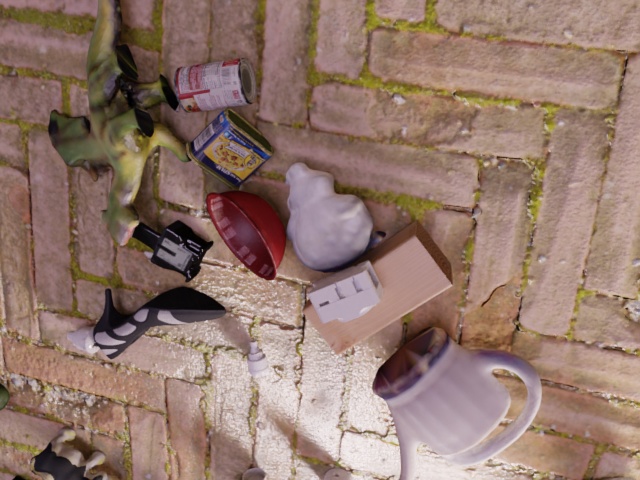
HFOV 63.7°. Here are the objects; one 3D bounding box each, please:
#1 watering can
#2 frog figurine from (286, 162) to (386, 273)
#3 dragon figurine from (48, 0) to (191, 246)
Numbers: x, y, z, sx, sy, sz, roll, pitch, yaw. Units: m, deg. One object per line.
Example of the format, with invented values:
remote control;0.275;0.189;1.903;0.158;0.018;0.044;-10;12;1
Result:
watering can;0.171;0.277;0.808;0.224;0.105;0.344;44;109;-2
frog figurine;0.002;-0.038;0.751;0.136;0.125;0.158;-13;116;47
dragon figurine;-0.344;-0.195;0.796;0.241;0.123;0.410;-18;92;24
